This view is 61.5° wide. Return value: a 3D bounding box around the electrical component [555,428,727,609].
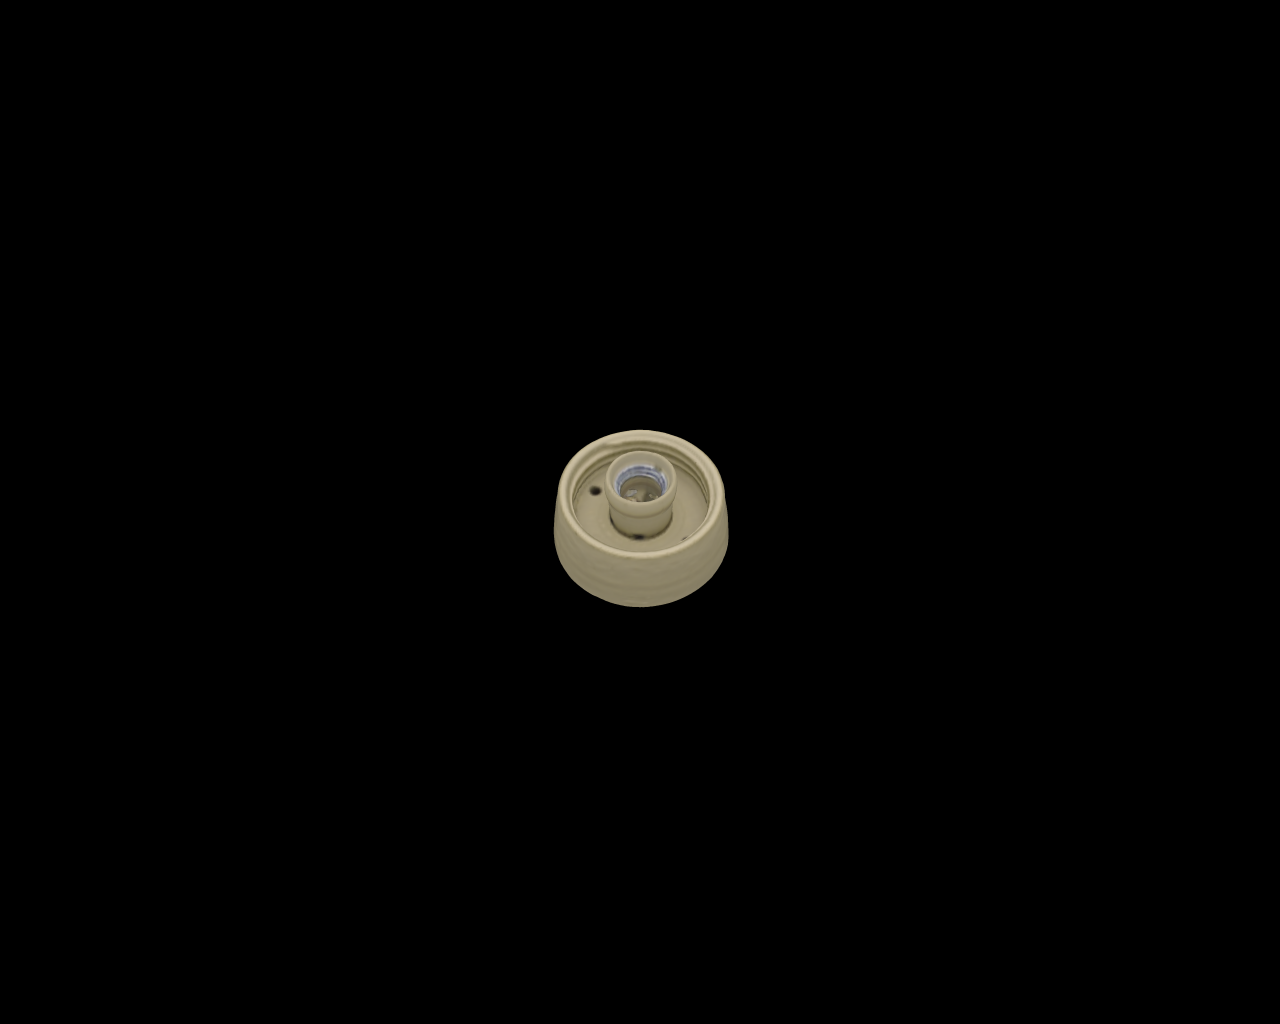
[{"bbox_3d":[0.001,-0.003,0.650,0.108,0.108,0.060,0,-37,0],"label":"electrical component"}]
